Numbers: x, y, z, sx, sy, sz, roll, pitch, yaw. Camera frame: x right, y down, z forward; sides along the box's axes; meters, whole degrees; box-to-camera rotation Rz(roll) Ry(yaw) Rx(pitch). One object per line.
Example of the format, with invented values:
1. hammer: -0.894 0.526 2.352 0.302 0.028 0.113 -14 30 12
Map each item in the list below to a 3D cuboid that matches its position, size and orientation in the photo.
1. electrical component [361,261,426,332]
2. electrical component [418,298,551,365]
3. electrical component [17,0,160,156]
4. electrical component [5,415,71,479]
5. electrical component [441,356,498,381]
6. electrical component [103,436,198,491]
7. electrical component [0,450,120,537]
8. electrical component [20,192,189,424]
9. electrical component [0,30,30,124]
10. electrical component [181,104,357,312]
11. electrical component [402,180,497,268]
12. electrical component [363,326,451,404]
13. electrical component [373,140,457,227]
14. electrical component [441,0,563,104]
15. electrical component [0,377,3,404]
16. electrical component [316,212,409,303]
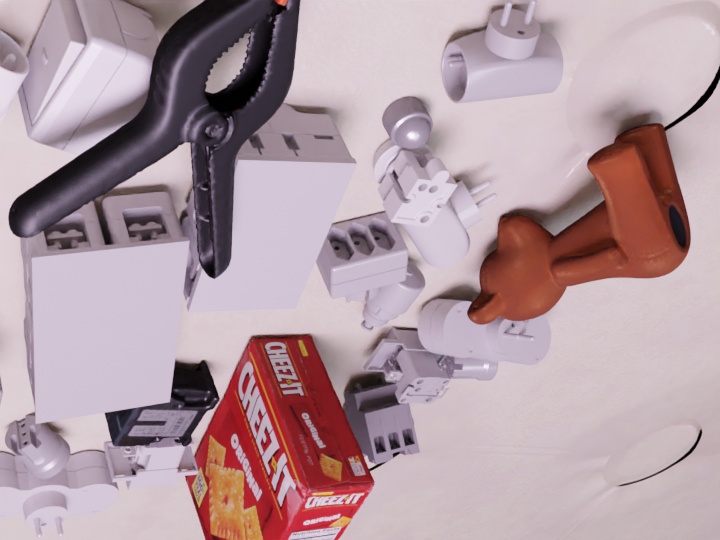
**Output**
1. electrical component: 0.025 0.024 0.938 0.040 0.040 0.078 8 132 -35
2. electrical component: 0.129 0.060 0.999 0.138 0.074 0.052 9 87 -36
3. electrical component: -0.169 -0.114 0.650 0.061 0.061 0.096 17 126 -41
4. electrical component: -0.278 0.151 0.925 0.040 0.040 0.046 -26 136 1
5. electrical component: 0.108 0.090 1.064 0.046 0.040 0.040 0 136 -20
6. electrical component: -0.189 0.165 0.987 0.081 0.042 0.063 0 133 -29
7. electrical component: -0.282 0.205 0.958 0.138 0.073 0.052 6 133 -33
8. electrical component: -0.194 0.028 0.805 0.105 0.060 0.186 -7 139 -22
9. electrical component: -0.231 -0.093 0.626 0.077 0.079 0.044 -42 134 21
10. electrical component: -0.075 -0.043 0.786 0.089 0.061 0.150 -1 137 -28
11. electrical component: 0.074 -0.047 0.878 0.079 0.043 0.077 -29 143 6
12. electrical component: 0.050 0.092 1.014 0.081 0.063 0.042 5 135 -33
13. electrical component: 0.039 -0.069 0.822 0.048 0.055 0.066 5 133 -34
14. electrical component: 0.105 -0.158 0.763 0.077 0.044 0.079 -9 140 -19
15. electrical component: -0.292 0.067 0.793 0.047 0.065 0.076 0 136 -29
16. electrical component: 0.000 0.000 0.890 0.066 0.047 0.076 -14 141 -14
